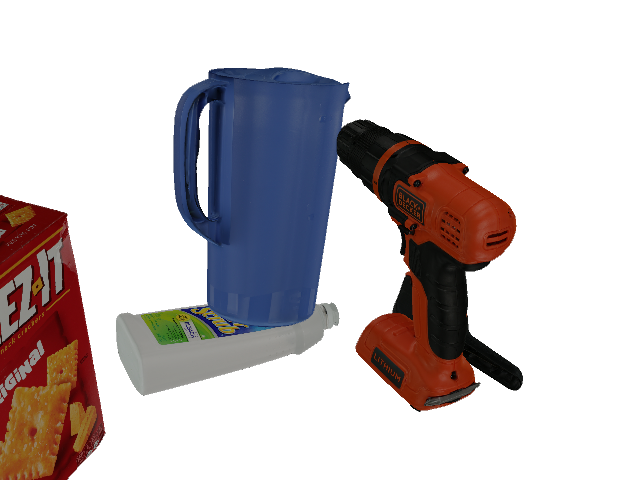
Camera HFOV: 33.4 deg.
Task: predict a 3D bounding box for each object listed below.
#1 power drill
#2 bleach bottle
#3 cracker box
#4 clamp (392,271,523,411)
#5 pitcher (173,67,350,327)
[{"bbox_3d":[0.066,0.017,0.797,0.057,0.188,0.185,-16,34,-25],"label":"power drill"},{"bbox_3d":[-0.100,0.106,1.227,0.250,0.068,0.103,-11,33,-23],"label":"bleach bottle"},{"bbox_3d":[-0.233,0.102,0.753,0.072,0.214,0.164,12,35,21],"label":"cracker box"},{"bbox_3d":[0.132,0.100,1.093,0.120,0.171,0.039,1,-44,-14],"label":"clamp"},{"bbox_3d":[-0.058,-0.044,1.027,0.149,0.243,0.145,7,13,5],"label":"pitcher"}]
